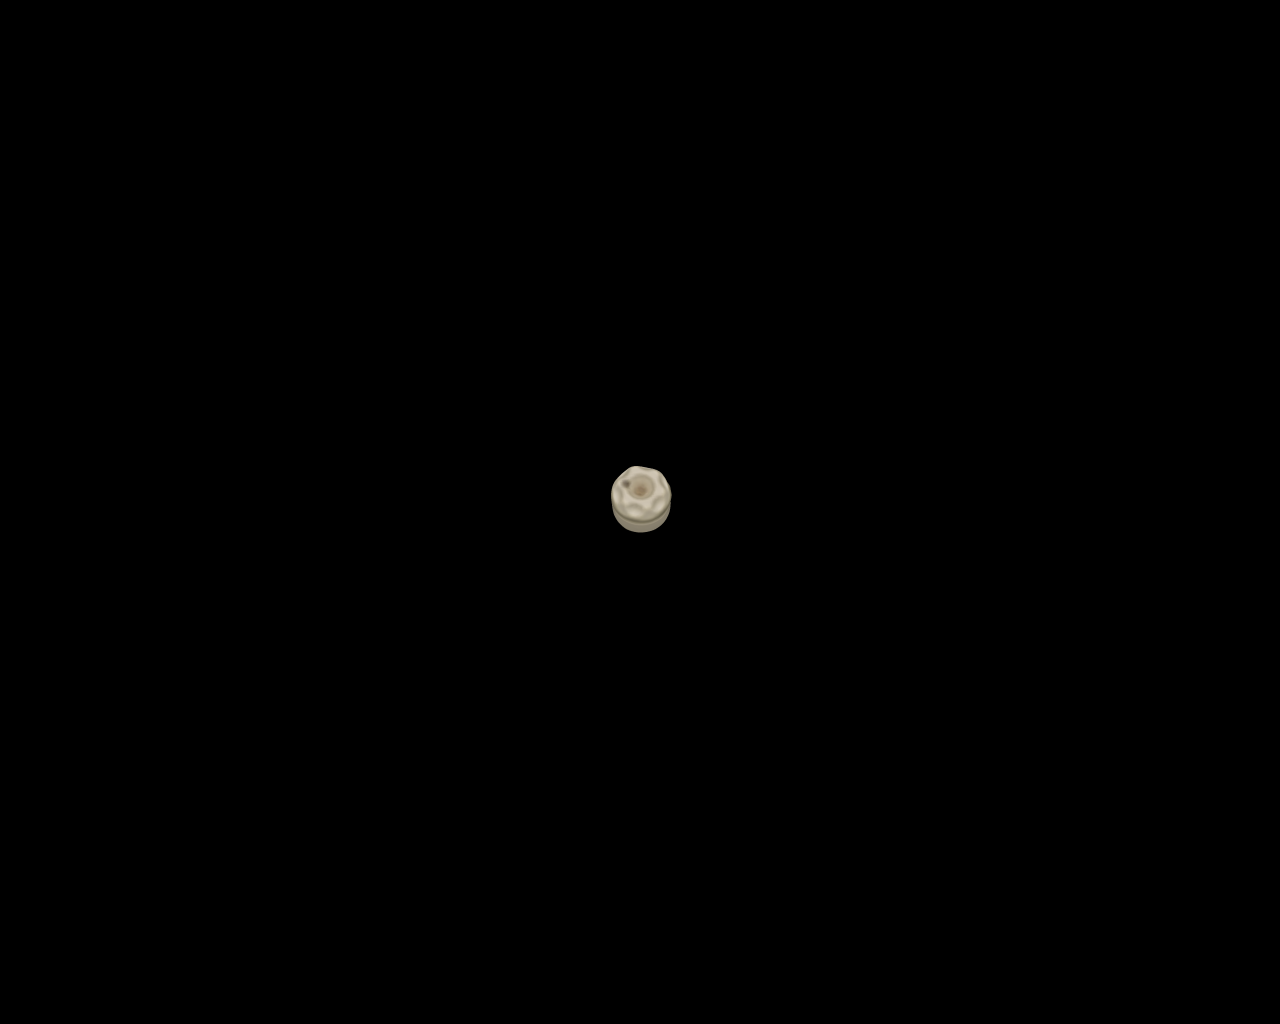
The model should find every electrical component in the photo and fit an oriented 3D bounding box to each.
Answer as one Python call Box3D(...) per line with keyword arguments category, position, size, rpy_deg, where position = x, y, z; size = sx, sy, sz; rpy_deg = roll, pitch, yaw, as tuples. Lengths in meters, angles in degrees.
Box3D(category="electrical component", position=(0.001, -0.003, 0.650), size=(0.035, 0.035, 0.061), rpy_deg=(0, -23, 0))
